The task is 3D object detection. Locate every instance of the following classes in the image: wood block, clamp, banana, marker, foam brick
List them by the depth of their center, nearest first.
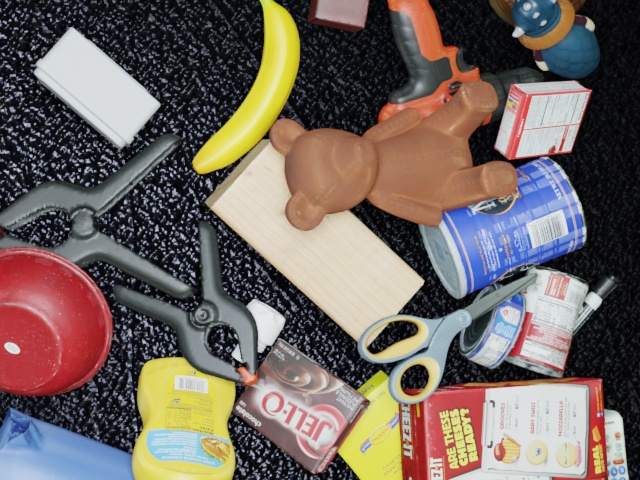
[{"bbox_3d":[-0.224,-0.025,1.047,0.210,0.036,0.164,0,80,0],"label":"clamp"},{"bbox_3d":[-0.125,0.078,1.060,0.120,0.039,0.171,-30,74,4],"label":"clamp"},{"bbox_3d":[-0.007,0.002,1.065,0.206,0.091,0.090,42,88,-11],"label":"wood block"},{"bbox_3d":[0.022,-0.252,1.065,0.051,0.053,0.078,9,95,-10],"label":"foam brick"},{"bbox_3d":[-0.065,-0.151,1.071,0.069,0.037,0.198,20,91,7],"label":"banana"},{"bbox_3d":[0.278,0.085,1.155,0.020,0.020,0.121,42,88,-10],"label":"marker"}]

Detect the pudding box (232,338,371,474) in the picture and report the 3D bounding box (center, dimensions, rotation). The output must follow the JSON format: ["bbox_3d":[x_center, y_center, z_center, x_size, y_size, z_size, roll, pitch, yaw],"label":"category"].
[{"bbox_3d":[-0.019,0.168,1.080,0.114,0.039,0.090,33,89,24],"label":"pudding box"}]

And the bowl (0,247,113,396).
[{"bbox_3d":[-0.284,0.091,1.021,0.162,0.055,0.162,2,111,4],"label":"bowl"}]

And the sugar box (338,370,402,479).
[{"bbox_3d":[0.087,0.235,1.125,0.093,0.048,0.176,-40,99,-4],"label":"sugar box"}]

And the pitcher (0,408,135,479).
[{"bbox_3d":[-0.220,0.270,1.047,0.242,0.149,0.145,21,76,-14],"label":"pitcher"}]

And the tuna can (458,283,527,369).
[{"bbox_3d":[0.177,0.088,1.105,0.033,0.086,0.086,24,91,-9],"label":"tuna can"}]

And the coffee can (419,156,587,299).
[{"bbox_3d":[0.184,-0.013,1.088,0.140,0.103,0.103,-22,98,-7],"label":"coffee can"}]

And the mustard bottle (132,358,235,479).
[{"bbox_3d":[-0.129,0.199,1.016,0.096,0.191,0.058,11,128,-14],"label":"mustard bottle"}]

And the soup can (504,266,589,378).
[{"bbox_3d":[0.235,0.085,1.117,0.068,0.068,0.102,20,83,-11],"label":"soup can"}]

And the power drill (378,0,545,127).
[{"bbox_3d":[0.135,-0.198,1.065,0.184,0.057,0.187,-19,114,-15],"label":"power drill"}]

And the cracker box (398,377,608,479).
[{"bbox_3d":[0.190,0.229,1.097,0.213,0.072,0.164,-1,85,-22],"label":"cracker box"}]

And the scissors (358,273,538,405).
[{"bbox_3d":[0.136,0.099,1.042,0.201,0.016,0.096,-12,84,-15],"label":"scissors"}]

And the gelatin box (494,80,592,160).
[{"bbox_3d":[0.228,-0.124,1.095,0.089,0.030,0.073,-9,126,-29],"label":"gelatin box"}]
